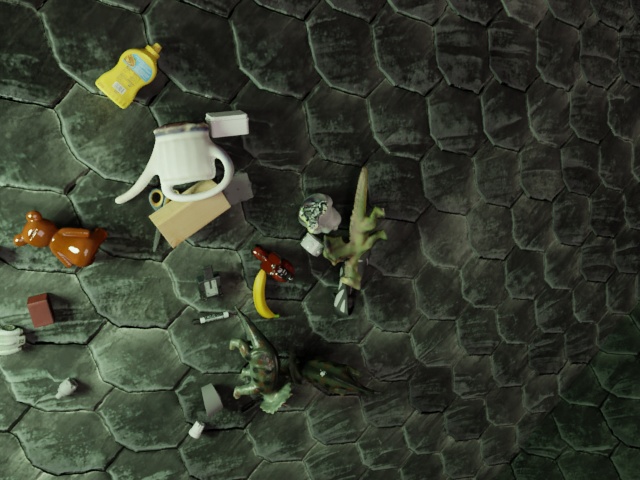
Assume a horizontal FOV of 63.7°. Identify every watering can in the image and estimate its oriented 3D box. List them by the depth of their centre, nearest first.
[{"bbox_3d":[-0.417,-0.214,1.440,0.347,0.104,0.224,-7,94,2],"label":"watering can"}]

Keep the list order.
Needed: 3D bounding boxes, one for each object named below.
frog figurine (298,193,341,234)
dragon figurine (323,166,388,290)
[{"bbox_3d":[0.005,-0.087,1.728,0.159,0.123,0.137,-1,103,-64],"label":"frog figurine"},{"bbox_3d":[0.104,-0.020,1.725,0.246,0.123,0.403,-34,123,-37],"label":"dragon figurine"}]
